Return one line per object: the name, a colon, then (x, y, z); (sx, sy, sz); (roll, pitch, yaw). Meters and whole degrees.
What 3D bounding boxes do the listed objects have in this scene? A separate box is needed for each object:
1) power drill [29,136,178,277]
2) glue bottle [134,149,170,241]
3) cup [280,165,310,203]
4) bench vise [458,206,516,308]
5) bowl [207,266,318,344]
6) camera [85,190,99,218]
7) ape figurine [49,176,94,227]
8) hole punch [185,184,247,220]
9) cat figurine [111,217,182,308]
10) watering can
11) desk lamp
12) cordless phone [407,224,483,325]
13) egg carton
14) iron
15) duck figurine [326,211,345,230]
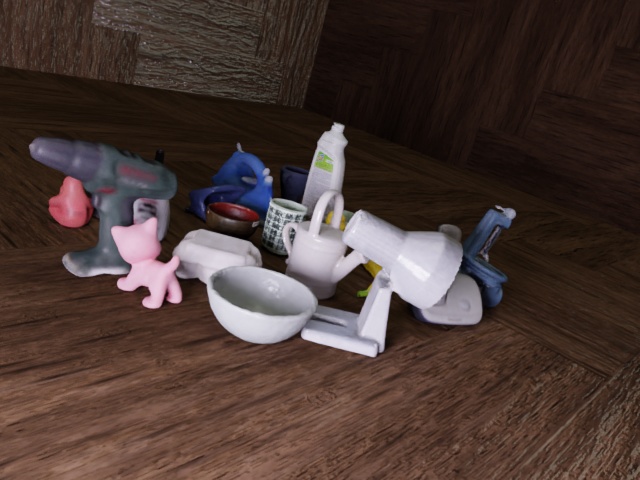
power drill: (-0.339, -0.052, 0.896); (0.230, 0.208, 0.075); (-4, 26, -45)
glue bottle: (-0.314, -0.087, 1.074); (0.078, 0.173, 0.037); (13, 19, -7)
cup: (-0.078, -0.145, 1.558); (0.091, 0.095, 0.118); (22, 19, 18)
bench vise: (0.307, 0.034, 1.151); (0.208, 0.220, 0.121); (1, 23, -37)
bowl: (-0.091, 0.106, 0.852); (0.167, 0.075, 0.167); (14, 18, -5)
camera: (-0.376, -0.090, 1.148); (0.136, 0.101, 0.144); (30, 23, 37)
ape figurine: (-0.455, -0.075, 1.054); (0.078, 0.092, 0.076); (6, 21, -27)
hole punch: (-0.235, -0.095, 1.292); (0.100, 0.091, 0.109); (30, 23, 37)
cat figurine: (-0.262, 0.026, 0.876); (0.127, 0.118, 0.067); (25, 21, 26)
watering can: (0.011, 0.003, 1.041); (0.172, 0.194, 0.101); (17, 18, 5)
desk lamp: (0.094, 0.068, 0.891); (0.203, 0.213, 0.118); (14, 18, -5)
cordless phone: (0.250, 0.066, 1.069); (0.148, 0.185, 0.094); (6, 21, -26)
egg carton: (-0.176, 0.035, 0.997); (0.150, 0.069, 0.107); (14, 18, -4)
iron: (-0.164, -0.138, 1.393); (0.119, 0.141, 0.257); (1, 23, -37)
duck figurine: (0.027, -0.026, 1.311); (0.078, 0.086, 0.104); (-3, 26, -44)
